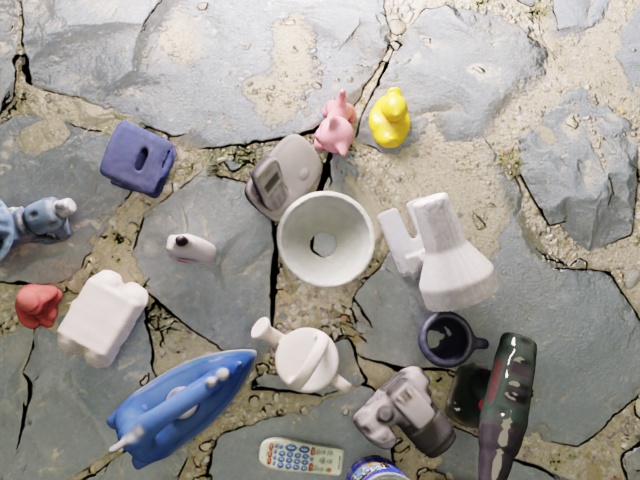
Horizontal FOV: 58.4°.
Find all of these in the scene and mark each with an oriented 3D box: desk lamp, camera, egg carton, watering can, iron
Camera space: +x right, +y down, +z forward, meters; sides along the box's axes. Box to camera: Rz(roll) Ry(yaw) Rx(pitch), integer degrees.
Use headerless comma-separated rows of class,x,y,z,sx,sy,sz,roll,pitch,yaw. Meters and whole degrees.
desk lamp,0.185,0.016,0.934,0.118,0.213,0.203,-22,82,-8
camera,0.148,0.299,0.939,0.143,0.100,0.137,-40,85,-10
egg carton,-0.358,0.129,0.944,0.107,0.069,0.150,27,79,1
watering can,-0.028,0.186,0.897,0.173,0.194,0.101,12,79,-2
iron,-0.210,0.250,0.898,0.258,0.141,0.118,-35,84,-9

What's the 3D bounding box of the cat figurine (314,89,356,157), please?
cat figurine,0.029,-0.203,1.008,0.067,0.117,0.128,12,79,-2

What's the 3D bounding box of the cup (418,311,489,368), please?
cup,0.216,0.170,0.970,0.118,0.095,0.092,6,80,-3

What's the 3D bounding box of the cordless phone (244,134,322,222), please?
cordless phone,-0.061,-0.117,0.952,0.094,0.185,0.148,34,79,2

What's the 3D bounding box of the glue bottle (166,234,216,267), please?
glue bottle,-0.214,0.012,0.923,0.078,0.173,0.037,6,80,-3

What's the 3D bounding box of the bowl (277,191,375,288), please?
bowl,0.009,0.004,0.993,0.167,0.074,0.167,1,80,-4

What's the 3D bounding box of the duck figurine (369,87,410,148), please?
duck figurine,0.132,-0.225,1.037,0.077,0.086,0.104,3,80,-4

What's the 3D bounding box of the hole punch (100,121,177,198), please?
hole punch,-0.309,-0.138,0.984,0.101,0.091,0.109,18,79,-1

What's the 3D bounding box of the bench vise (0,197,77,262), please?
bench vise,-0.501,-0.037,0.885,0.207,0.219,0.121,-37,84,-9

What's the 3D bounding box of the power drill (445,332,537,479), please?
power drill,0.268,0.260,0.901,0.075,0.208,0.230,19,79,0

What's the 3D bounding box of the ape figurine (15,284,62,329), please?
ape figurine,-0.463,0.102,0.929,0.078,0.092,0.076,-37,84,-9
